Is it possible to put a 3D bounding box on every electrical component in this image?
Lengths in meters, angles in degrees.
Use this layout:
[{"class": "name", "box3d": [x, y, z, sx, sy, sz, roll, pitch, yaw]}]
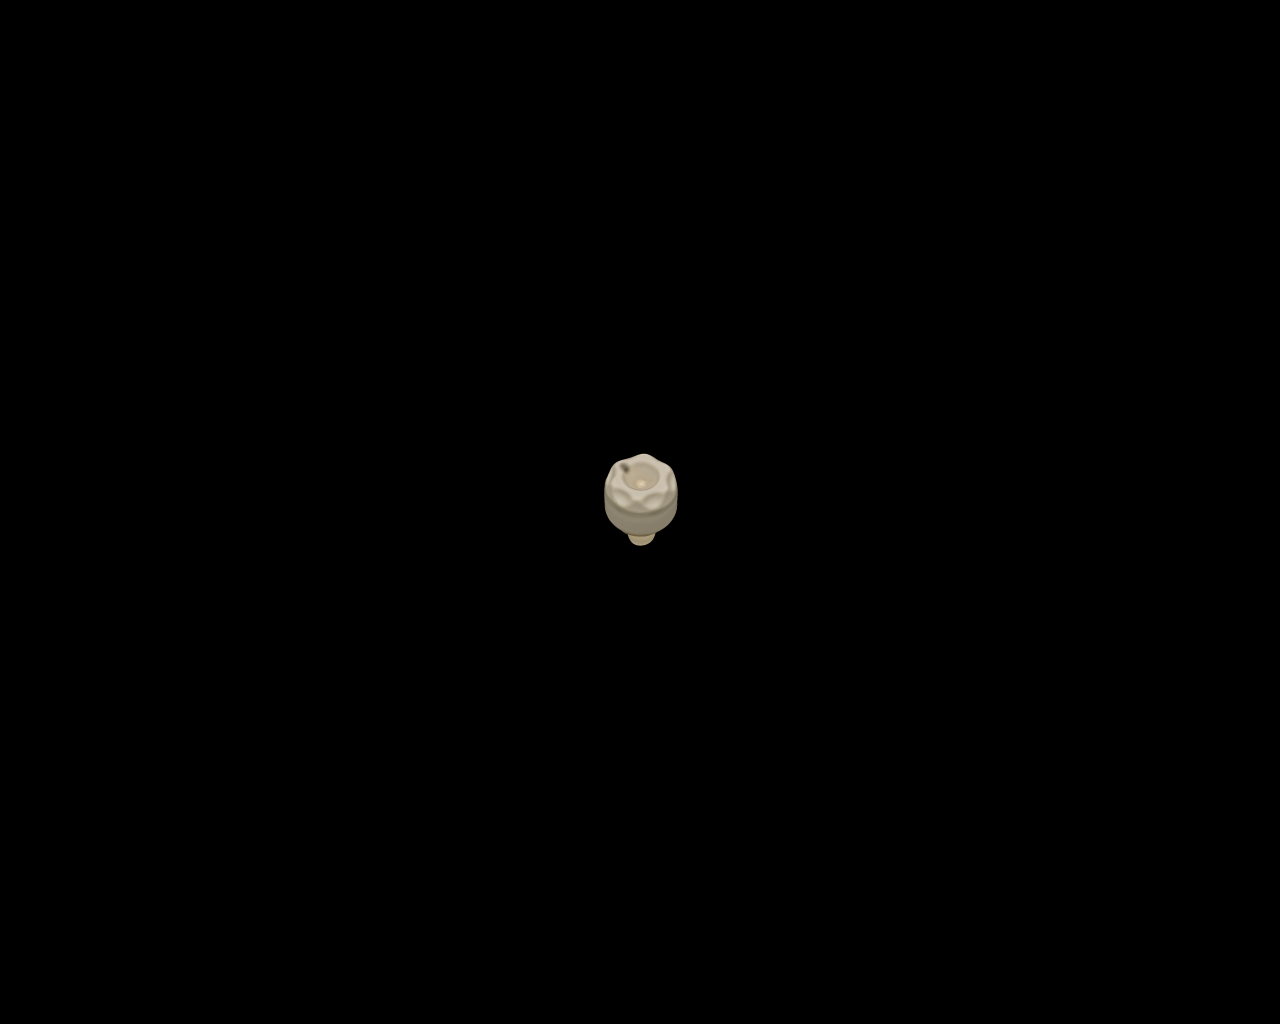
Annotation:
[{"class": "electrical component", "box3d": [0.001, -0.003, 0.650, 0.043, 0.043, 0.062, 0, -39, 0]}]
